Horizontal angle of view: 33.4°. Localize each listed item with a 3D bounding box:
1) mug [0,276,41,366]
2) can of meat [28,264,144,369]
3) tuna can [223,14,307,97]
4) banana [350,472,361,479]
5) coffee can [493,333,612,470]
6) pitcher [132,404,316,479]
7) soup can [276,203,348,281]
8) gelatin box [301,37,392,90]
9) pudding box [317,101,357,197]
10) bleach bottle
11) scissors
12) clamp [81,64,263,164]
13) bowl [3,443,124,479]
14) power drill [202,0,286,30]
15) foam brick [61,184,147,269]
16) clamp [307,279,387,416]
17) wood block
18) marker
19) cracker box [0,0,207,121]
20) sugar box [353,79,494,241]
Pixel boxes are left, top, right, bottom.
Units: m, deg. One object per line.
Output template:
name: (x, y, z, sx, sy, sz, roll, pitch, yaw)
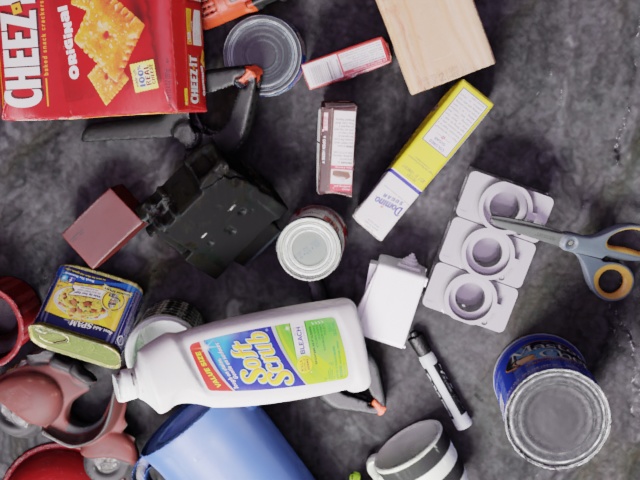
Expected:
mug: (-0.363, 0.078, 1.162, 0.117, 0.081, 0.093, 41, 100, -2)
can of meat: (-0.249, 0.080, 1.147, 0.102, 0.057, 0.084, 17, 60, 2)
tuna can: (-0.058, -0.193, 1.116, 0.086, 0.033, 0.086, 1, 98, 6)
banana: (0.094, 0.329, 1.174, 0.197, 0.070, 0.037, 37, 57, -7)
coffee can: (0.234, 0.162, 1.092, 0.103, 0.140, 0.103, 1, 99, 5)
pitcher: (-0.077, 0.278, 1.151, 0.144, 0.149, 0.243, -42, 98, -30)
soup can: (-0.007, 0.001, 1.108, 0.068, 0.102, 0.068, 1, 99, 4)
gelatin box: (0.029, -0.180, 1.091, 0.089, 0.073, 0.030, -18, 98, 7)
pudding box: (0.017, -0.095, 1.085, 0.039, 0.113, 0.090, 2, 100, 1)
bleach bottle: (-0.079, 0.128, 1.068, 0.250, 0.068, 0.102, -11, 90, -19)
scissors: (0.257, 0.019, 1.095, 0.201, 0.016, 0.096, -1, 113, -18)
clamp: (-0.132, -0.102, 1.121, 0.210, 0.036, 0.164, -33, 98, 23)
bowl: (-0.296, 0.315, 1.208, 0.162, 0.055, 0.162, 1, 99, 5)
power drill: (-0.078, -0.328, 1.084, 0.184, 0.057, 0.187, -22, 96, 8)
foam brick: (-0.229, -0.015, 1.151, 0.078, 0.051, 0.053, -41, 93, 9)
clamp: (0.012, 0.119, 1.158, 0.171, 0.039, 0.120, 33, 105, -4)
wood block: (0.096, -0.257, 1.064, 0.090, 0.090, 0.206, -20, 96, 8)
marker: (0.130, 0.152, 1.162, 0.020, 0.020, 0.121, -28, 96, 9)
cracker box: (-0.225, -0.205, 1.079, 0.214, 0.072, 0.164, 0, 96, 22)
sugar box: (0.103, -0.084, 1.089, 0.048, 0.093, 0.176, 41, 100, -1)
